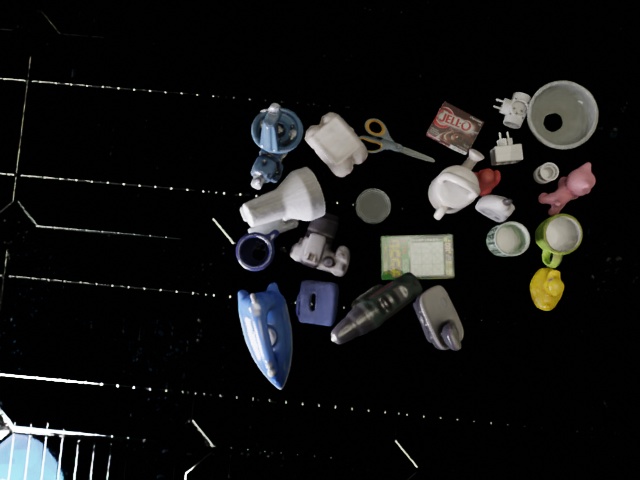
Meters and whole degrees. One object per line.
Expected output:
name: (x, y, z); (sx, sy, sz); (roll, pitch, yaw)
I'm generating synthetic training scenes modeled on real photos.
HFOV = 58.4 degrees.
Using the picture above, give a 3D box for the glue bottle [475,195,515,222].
glue bottle: (0.417, -0.079, 1.330); (0.078, 0.173, 0.037); (32, 88, 3)

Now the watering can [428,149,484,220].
watering can: (0.316, -0.129, 1.325); (0.101, 0.194, 0.173); (9, 87, 2)

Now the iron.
iron: (-0.124, 0.235, 1.341); (0.118, 0.141, 0.258); (-14, 86, 1)

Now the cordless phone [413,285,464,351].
cordless phone: (0.283, 0.182, 1.312); (0.094, 0.185, 0.147); (-27, 86, 0)

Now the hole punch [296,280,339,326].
hole punch: (-0.007, 0.152, 1.368); (0.101, 0.091, 0.109); (4, 87, 2)

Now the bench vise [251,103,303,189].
bench vise: (-0.102, -0.223, 1.328); (0.121, 0.220, 0.207); (3, 87, 2)

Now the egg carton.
egg carton: (0.041, -0.234, 1.400); (0.107, 0.069, 0.150); (-41, 86, -1)

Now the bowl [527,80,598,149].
bowl: (0.576, -0.295, 1.388); (0.167, 0.075, 0.167); (0, 87, 2)

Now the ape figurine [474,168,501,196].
ape figurine: (0.396, -0.147, 1.375); (0.078, 0.092, 0.076); (16, 87, 3)

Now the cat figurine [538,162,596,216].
cat figurine: (0.595, -0.120, 1.356); (0.128, 0.118, 0.067); (-42, 86, -1)

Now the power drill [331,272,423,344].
power drill: (0.124, 0.157, 1.306); (0.229, 0.208, 0.075); (-35, 86, -1)

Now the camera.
camera: (0.013, 0.005, 1.371); (0.143, 0.101, 0.137); (19, 87, 3)

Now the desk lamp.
desk lamp: (-0.090, -0.074, 1.322); (0.203, 0.213, 0.118); (-23, 86, 0)

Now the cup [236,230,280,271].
cup: (-0.141, 0.020, 1.377); (0.118, 0.095, 0.091); (-44, 86, -1)

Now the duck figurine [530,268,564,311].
duck figurine: (0.547, 0.117, 1.359); (0.077, 0.086, 0.105); (8, 87, 2)
